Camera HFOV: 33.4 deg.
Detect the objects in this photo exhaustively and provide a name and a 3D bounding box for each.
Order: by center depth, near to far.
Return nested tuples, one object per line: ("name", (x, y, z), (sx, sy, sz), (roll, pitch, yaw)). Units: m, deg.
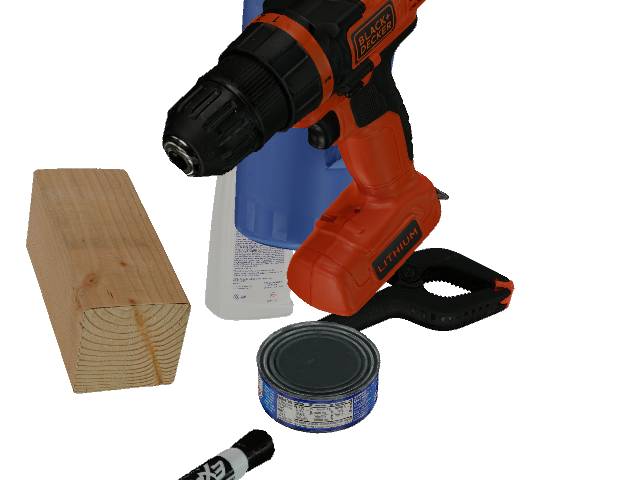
("marker", (-0.061, 0.125, 0.541), (0.020, 0.020, 0.120), (0, 14, 33))
("power drill", (0.004, -0.047, 0.566), (0.057, 0.187, 0.184), (28, 58, 31))
("tuna can", (-0.001, 0.095, 0.744), (0.086, 0.034, 0.086), (0, 32, 0))
("pitcher", (-0.005, -0.116, 0.906), (0.145, 0.243, 0.149), (9, 14, 11))
("wood block", (-0.193, 0.028, 0.942), (0.090, 0.091, 0.206), (-2, 36, -27))
("clamp", (0.077, 0.050, 1.015), (0.210, 0.164, 0.036), (10, -43, 3))
("bleach bottle", (-0.069, -0.039, 1.185), (0.102, 0.251, 0.068), (-2, 19, -30))
